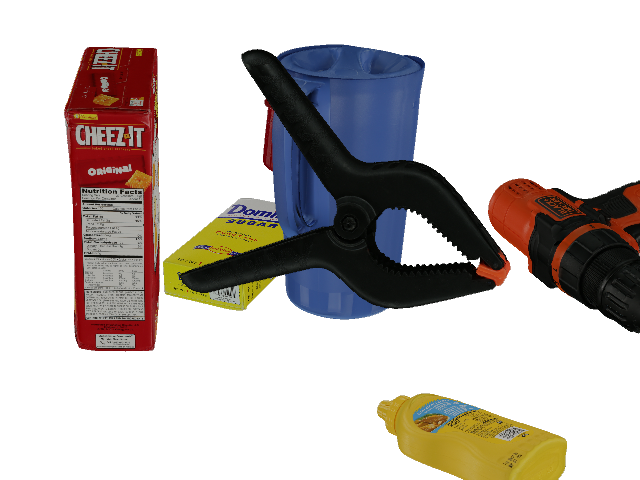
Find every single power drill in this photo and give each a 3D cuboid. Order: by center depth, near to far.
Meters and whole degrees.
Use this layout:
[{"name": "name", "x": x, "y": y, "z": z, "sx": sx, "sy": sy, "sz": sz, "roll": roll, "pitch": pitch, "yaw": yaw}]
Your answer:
[{"name": "power drill", "x": 0.234, "y": -0.006, "z": 0.732, "sx": 0.187, "sy": 0.057, "sz": 0.185, "roll": -11, "pitch": 29, "yaw": -18}]

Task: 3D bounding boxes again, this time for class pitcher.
[{"name": "pitcher", "x": 0.017, "y": -0.051, "z": 0.982, "sx": 0.149, "sy": 0.243, "sz": 0.145, "roll": -4, "pitch": 23, "yaw": -13}]

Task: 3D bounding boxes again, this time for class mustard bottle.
[{"name": "mustard bottle", "x": 0.132, "y": 0.190, "z": 1.027, "sx": 0.192, "sy": 0.058, "sz": 0.096, "roll": 15, "pitch": 22, "yaw": 42}]

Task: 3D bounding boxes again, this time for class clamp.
[{"name": "clamp", "x": 0.019, "y": -0.024, "z": 0.673, "sx": 0.210, "sy": 0.165, "sz": 0.036, "roll": 14, "pitch": 15, "yaw": 13}]

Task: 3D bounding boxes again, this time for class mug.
[{"name": "mug", "x": -0.022, "y": -0.131, "z": 1.318, "sx": 0.093, "sy": 0.081, "sz": 0.117, "roll": 17, "pitch": 25, "yaw": 21}]

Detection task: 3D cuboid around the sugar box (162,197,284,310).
[{"name": "sugar box", "x": -0.083, "y": 0.010, "z": 1.134, "sx": 0.093, "sy": 0.048, "sz": 0.176, "roll": 11, "pitch": 31, "yaw": 20}]

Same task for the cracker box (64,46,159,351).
[{"name": "cracker box", "x": -0.173, "y": -0.038, "z": 0.903, "sx": 0.072, "sy": 0.214, "sz": 0.164, "roll": 0, "pitch": 27, "yaw": -7}]
